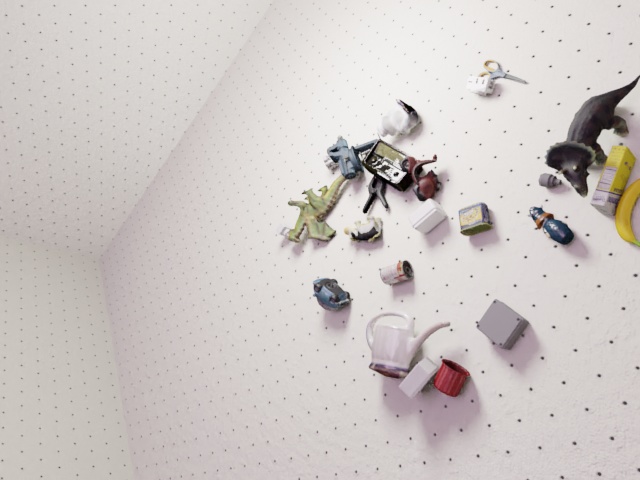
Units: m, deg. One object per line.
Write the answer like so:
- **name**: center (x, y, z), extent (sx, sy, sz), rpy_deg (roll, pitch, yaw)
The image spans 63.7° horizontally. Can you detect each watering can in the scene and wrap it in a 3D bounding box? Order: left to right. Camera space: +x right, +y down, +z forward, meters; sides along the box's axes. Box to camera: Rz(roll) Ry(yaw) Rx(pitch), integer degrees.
- **watering can**: center (0.275, 0.349, 1.720), extent (0.103, 0.227, 0.346), rpy_deg (20, -16, -38)

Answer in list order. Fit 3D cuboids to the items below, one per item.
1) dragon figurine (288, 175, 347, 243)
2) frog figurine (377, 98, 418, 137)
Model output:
- **dragon figurine**: center (0.007, -0.112, 2.226), extent (0.406, 0.246, 0.122), rpy_deg (-28, -18, 26)
- **frog figurine**: center (0.310, -0.465, 2.049), extent (0.123, 0.156, 0.139), rpy_deg (-4, 47, -46)
